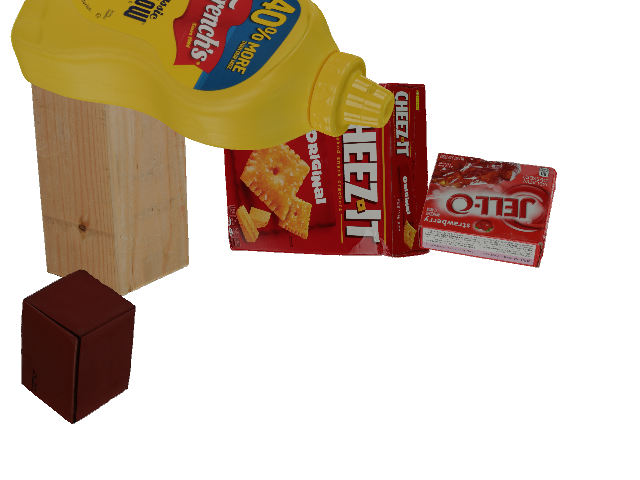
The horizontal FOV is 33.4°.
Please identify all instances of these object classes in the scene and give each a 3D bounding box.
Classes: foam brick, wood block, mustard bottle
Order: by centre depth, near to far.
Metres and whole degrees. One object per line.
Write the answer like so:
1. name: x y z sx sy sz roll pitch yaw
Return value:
1. mustard bottle: -0.053 -0.094 0.541 0.192 0.096 0.058 21 -34 17
2. foam brick: -0.160 0.069 0.700 0.053 0.078 0.051 32 40 24
3. wood block: -0.172 -0.072 0.877 0.091 0.206 0.090 15 25 31

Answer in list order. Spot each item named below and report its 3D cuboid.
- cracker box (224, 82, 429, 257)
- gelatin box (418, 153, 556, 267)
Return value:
1. cracker box: 0.000 -0.069 1.062 0.214 0.164 0.071 2 7 39
2. gelatin box: 0.121 -0.024 0.772 0.089 0.073 0.030 9 -37 13
